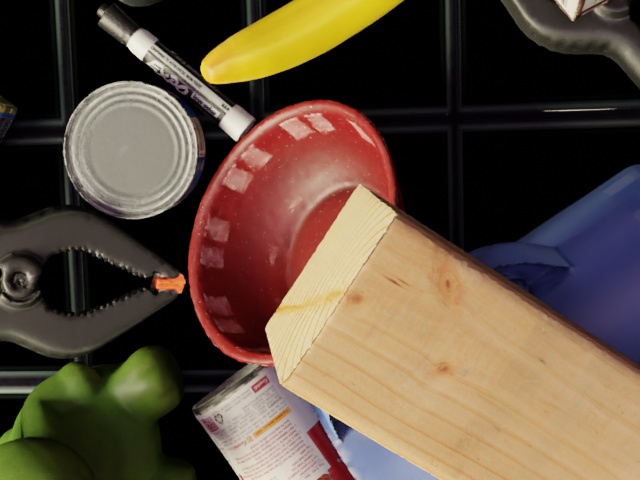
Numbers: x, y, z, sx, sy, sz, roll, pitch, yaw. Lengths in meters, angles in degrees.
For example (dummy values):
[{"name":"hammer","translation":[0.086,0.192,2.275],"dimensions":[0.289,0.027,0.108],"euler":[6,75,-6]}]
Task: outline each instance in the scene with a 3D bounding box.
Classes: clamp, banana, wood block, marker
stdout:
[{"name":"clamp","translation":[-0.189,0.015,0.649],"dimensions":[0.209,0.036,0.164],"euler":[-5,92,-18]},{"name":"banana","translation":[0.017,-0.152,0.637],"dimensions":[0.198,0.069,0.037],"euler":[-36,65,16]},{"name":"wood block","translation":[0.086,0.070,0.507],"dimensions":[0.206,0.091,0.090],"euler":[32,96,-12]},{"name":"clamp","translation":[0.175,-0.130,0.632],"dimensions":[0.171,0.039,0.120],"euler":[13,78,7]},{"name":"marker","translation":[-0.093,-0.108,0.675],"dimensions":[0.121,0.020,0.020],"euler":[40,98,1]}]

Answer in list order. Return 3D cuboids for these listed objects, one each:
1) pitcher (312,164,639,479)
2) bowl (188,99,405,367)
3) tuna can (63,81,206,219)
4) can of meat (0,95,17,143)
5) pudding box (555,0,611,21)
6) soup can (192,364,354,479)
[{"name":"pitcher","translation":[0.117,0.062,0.612],"dimensions":[0.243,0.149,0.145],"euler":[-38,88,5]},{"name":"bowl","translation":[-0.004,0.001,0.636],"dimensions":[0.162,0.055,0.162],"euler":[-18,62,37]},{"name":"tuna can","translation":[-0.116,-0.057,0.675],"dimensions":[0.086,0.033,0.086],"euler":[1,96,6]},{"name":"can of meat","translation":[-0.255,-0.073,0.677],"dimensions":[0.102,0.057,0.084],"euler":[30,96,2]},{"name":"pudding box","translation":[0.152,-0.193,0.607],"dimensions":[0.090,0.039,0.113],"euler":[-29,74,-5]},{"name":"soup can","translation":[-0.025,0.129,0.668],"dimensions":[0.068,0.068,0.102],"euler":[-35,91,8]}]
